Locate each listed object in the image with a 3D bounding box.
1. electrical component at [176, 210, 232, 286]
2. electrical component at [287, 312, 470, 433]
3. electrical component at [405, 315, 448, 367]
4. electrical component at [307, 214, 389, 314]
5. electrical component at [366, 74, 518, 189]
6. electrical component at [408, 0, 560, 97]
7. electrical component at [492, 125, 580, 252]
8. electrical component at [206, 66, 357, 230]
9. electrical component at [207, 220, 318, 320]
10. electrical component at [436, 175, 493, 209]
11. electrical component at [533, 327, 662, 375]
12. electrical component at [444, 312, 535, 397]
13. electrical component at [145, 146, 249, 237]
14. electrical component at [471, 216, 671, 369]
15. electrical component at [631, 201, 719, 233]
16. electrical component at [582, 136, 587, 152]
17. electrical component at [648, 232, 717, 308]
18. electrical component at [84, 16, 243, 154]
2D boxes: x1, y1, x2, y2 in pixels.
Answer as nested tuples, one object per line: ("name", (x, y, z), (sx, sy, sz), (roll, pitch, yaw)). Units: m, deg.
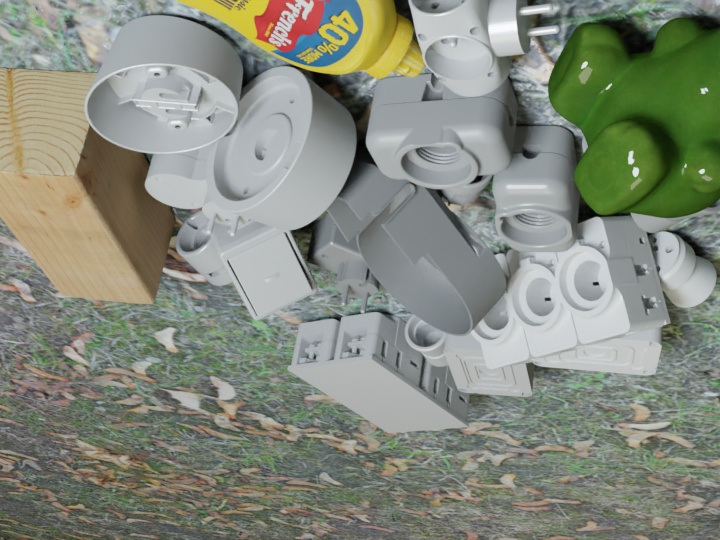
("electrical component", (-0.128, -0.021, 0.945), (0.055, 0.055, 0.047), (-9, 144, 34))
("electrical component", (0.026, 0.109, 1.138), (0.105, 0.060, 0.186), (-10, 147, 35))
("electrical component", (0.074, 0.071, 1.070), (0.044, 0.044, 0.065), (0, 156, 19))
("electrical component", (0.000, 0.000, 0.917), (0.083, 0.075, 0.047), (22, 151, -22))
("electrical component", (0.055, -0.094, 0.731), (0.095, 0.059, 0.053), (-1, 151, 21))
("electrical component", (0.078, -0.145, 0.640), (0.079, 0.044, 0.077), (-2, 151, 23))
("electrical component", (0.129, -0.054, 0.784), (0.054, 0.059, 0.095), (1, 152, 17))
("electrical component", (-0.050, -0.080, 0.749), (0.108, 0.108, 0.060), (-16, 149, 41))
("electrical component", (-0.082, -0.014, 0.893), (0.062, 0.061, 0.096), (-26, 129, -3))
("electrical component", (0.076, -0.070, 0.795), (0.040, 0.040, 0.046), (10, 159, -1))
("electrical component", (0.212, 0.050, 0.961), (0.113, 0.057, 0.078), (4, 153, 12))
("electrical component", (0.128, 0.073, 1.037), (0.078, 0.057, 0.113), (2, 152, 16))
("electrical component", (-0.101, -0.059, 0.838), (0.138, 0.073, 0.052), (5, 153, 10))
("electrical component", (0.160, 0.020, 0.867), (0.062, 0.089, 0.150), (-4, 167, -41))
("electrical component", (0.227, -0.052, 0.777), (0.044, 0.044, 0.065), (20, 156, -19))
("electrical component", (0.179, -0.075, 0.742), (0.045, 0.045, 0.055), (0, 152, 20))
("electrical component", (0.252, -0.001, 0.862), (0.045, 0.045, 0.055), (-18, 142, 43))
("electrical component", (-0.130, -0.123, 0.732), (0.099, 0.064, 0.099), (8, 153, 4))
